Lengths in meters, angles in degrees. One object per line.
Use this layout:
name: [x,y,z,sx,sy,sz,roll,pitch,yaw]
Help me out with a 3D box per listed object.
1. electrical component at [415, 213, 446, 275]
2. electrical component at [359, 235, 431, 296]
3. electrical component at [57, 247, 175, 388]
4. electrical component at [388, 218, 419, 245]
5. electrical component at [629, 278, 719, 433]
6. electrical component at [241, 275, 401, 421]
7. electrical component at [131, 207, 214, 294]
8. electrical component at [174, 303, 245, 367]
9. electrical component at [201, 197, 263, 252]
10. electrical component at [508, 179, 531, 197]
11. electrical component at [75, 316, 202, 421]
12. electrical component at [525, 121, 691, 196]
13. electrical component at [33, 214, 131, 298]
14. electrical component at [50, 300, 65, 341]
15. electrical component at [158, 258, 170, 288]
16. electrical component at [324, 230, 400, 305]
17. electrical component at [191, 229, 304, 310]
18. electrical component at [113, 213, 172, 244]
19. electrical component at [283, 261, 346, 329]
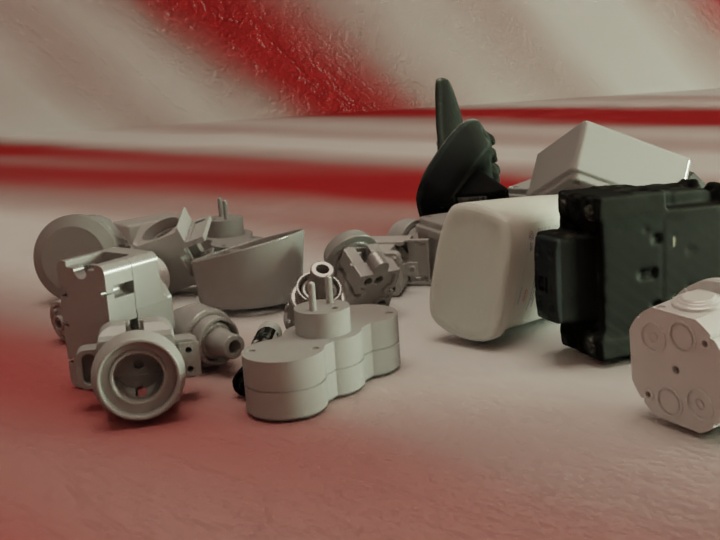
electrical component: [0.121,-0.020,0.961,0.109,0.056,0.109,-9,14,-22]
electrical component: [0.020,-0.004,0.954,0.081,0.042,0.064,-1,15,14]
electrical component: [-0.166,0.033,0.741,0.050,0.089,0.056,6,16,36]
electrical component: [0.059,-0.026,1.031,0.045,0.045,0.055,-14,16,-37]
electrical component: [0.194,0.048,0.601,0.051,0.080,0.080,-18,18,-29]
electrical component: [-0.024,0.041,0.702,0.052,0.073,0.138,5,16,34]
electrical component: [-0.170,-0.015,0.984,0.081,0.063,0.042,-18,28,13]
electrical component: [-0.107,0.048,0.762,0.043,0.043,0.062,-15,18,-40]
electrical component: [-0.131,-0.034,1.054,0.052,0.073,0.138,-9,14,-21]
electrical component: [0.223,-0.065,1.129,0.109,0.056,0.109,5,16,34]
electrical component: [-0.140,0.062,0.682,0.078,0.058,0.057,-6,10,-11]
electrical component: [0.221,-0.078,0.966,0.109,0.056,0.109,18,-14,-10]
electrical component: [-0.254,-0.013,0.989,0.080,0.080,0.051,-2,7,7]
electrical component: [-0.216,0.033,0.868,0.044,0.044,0.065,8,23,42]
electrical component: [-0.197,0.013,0.937,0.045,0.045,0.055,0,14,16]
electrical component: [0.000,0.000,0.886,0.048,0.066,0.055,-11,48,-27]
electrical component: [-0.095,-0.002,0.930,0.099,0.064,0.099,-4,13,1]
electrical component: [-0.207,-0.028,1.108,0.066,0.047,0.077,-13,16,-35]
electrical component: [-0.031,0.021,0.800,0.048,0.062,0.048,5,44,-5]
